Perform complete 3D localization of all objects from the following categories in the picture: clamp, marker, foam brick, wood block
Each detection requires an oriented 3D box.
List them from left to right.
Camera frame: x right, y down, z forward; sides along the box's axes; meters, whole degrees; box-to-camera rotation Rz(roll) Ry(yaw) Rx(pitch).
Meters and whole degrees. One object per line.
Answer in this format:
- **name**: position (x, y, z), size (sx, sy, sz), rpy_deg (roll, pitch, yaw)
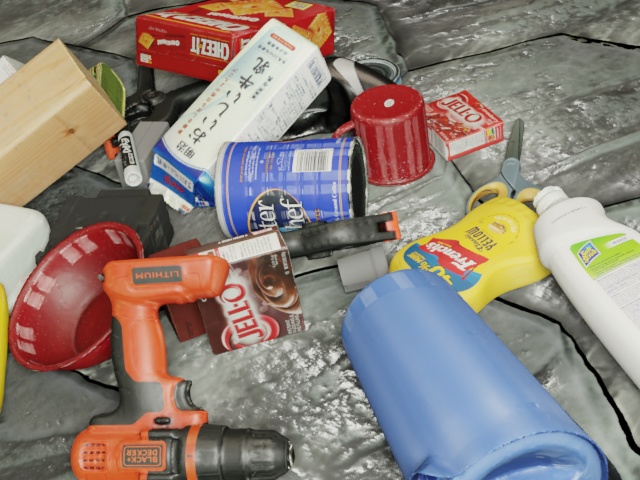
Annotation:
- **wood block**: position (-0.334, -0.114, 1.196), size (0.206, 0.090, 0.090), rpy_deg (-38, 59, 0)
- **marker**: position (-0.215, -0.100, 1.195), size (0.020, 0.020, 0.121), rpy_deg (-15, 38, -6)
- **clamp**: position (-0.198, -0.171, 1.349), size (0.165, 0.036, 0.209), rpy_deg (8, 43, 22)
- **foam brick**: position (-0.126, 0.048, 1.015), size (0.053, 0.078, 0.051), rpy_deg (-21, 40, -13)
- **clamp**: position (-0.007, 0.001, 1.032), size (0.171, 0.039, 0.120), rpy_deg (-8, 3, 6)

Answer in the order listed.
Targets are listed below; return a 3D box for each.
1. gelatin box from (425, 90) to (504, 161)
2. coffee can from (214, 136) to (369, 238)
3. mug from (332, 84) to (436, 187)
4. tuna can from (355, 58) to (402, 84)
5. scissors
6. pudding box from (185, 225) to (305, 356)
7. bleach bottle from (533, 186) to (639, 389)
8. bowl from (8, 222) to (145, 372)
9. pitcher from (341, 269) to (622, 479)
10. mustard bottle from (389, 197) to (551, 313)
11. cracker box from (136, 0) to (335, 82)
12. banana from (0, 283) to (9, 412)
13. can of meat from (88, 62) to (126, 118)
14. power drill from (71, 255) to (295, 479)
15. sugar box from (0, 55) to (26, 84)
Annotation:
- **gelatin box**: position (0.156, -0.132, 1.215), size (0.073, 0.030, 0.089), rpy_deg (-20, 39, -12)
- **coffee can**: position (-0.027, -0.053, 1.099), size (0.140, 0.103, 0.102), rpy_deg (-1, 38, 12)
- **mug**: position (0.066, -0.115, 1.172), size (0.117, 0.081, 0.093), rpy_deg (-16, 38, -6)
- **tuna can**: position (0.059, -0.189, 1.310), size (0.086, 0.034, 0.086), rpy_deg (-7, 38, 5)
- **scissors**: position (0.219, -0.069, 1.130), size (0.096, 0.016, 0.201), rpy_deg (14, 44, 27)
- **pudding box**: position (-0.067, 0.047, 0.972), size (0.090, 0.113, 0.039), rpy_deg (-16, 41, -5)
- **bleach bottle**: position (0.265, 0.039, 0.903), size (0.102, 0.068, 0.251), rpy_deg (-21, 48, -11)
- **bowl**: position (-0.216, 0.064, 1.009), size (0.162, 0.055, 0.162), rpy_deg (-20, 47, 23)
- **pitcher**: position (0.113, 0.128, 0.825), size (0.145, 0.149, 0.243), rpy_deg (-30, 36, -1)
- **mustard bottle**: position (0.122, 0.030, 0.991), size (0.191, 0.058, 0.096), rpy_deg (-27, 47, -19)
- **cracker box**: position (-0.106, -0.264, 1.374), size (0.164, 0.072, 0.213), rpy_deg (17, 27, 31)
- **banana**: position (-0.306, 0.116, 0.984), size (0.037, 0.070, 0.198), rpy_deg (16, 25, -21)
- **can of meat**: position (-0.286, -0.161, 1.302), size (0.084, 0.057, 0.102), rpy_deg (-28, 37, 14)
- **power drill**: position (-0.112, 0.108, 0.873), size (0.184, 0.057, 0.187), rpy_deg (-2, 78, 9)
- **sugar box**: position (-0.402, -0.136, 1.253), size (0.176, 0.048, 0.093), rpy_deg (-39, -7, 7)
